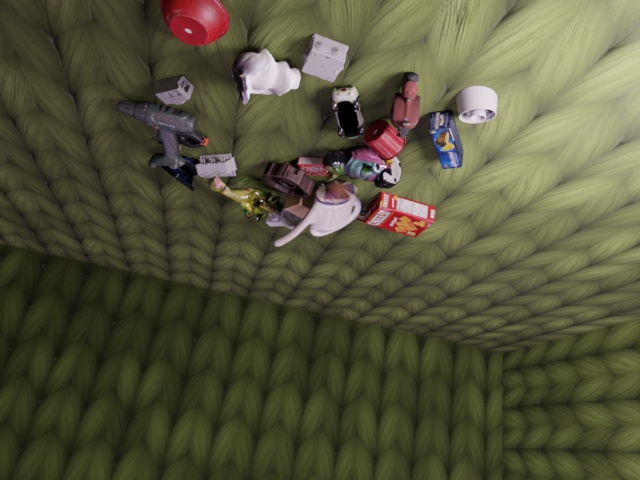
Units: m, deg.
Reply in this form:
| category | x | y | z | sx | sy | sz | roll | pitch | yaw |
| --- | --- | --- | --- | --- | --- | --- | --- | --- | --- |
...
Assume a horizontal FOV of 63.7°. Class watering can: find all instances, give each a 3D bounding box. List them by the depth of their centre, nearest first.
| category | x | y | z | sx | sy | sz | roll | pitch | yaw |
| --- | --- | --- | --- | --- | --- | --- | --- | --- | --- |
| watering can | 0.005 | -0.089 | 1.774 | 0.350 | 0.106 | 0.219 | -19 | 142 | -28 |

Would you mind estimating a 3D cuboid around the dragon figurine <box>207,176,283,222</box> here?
| category | x | y | z | sx | sy | sz | roll | pitch | yaw |
| --- | --- | --- | --- | --- | --- | --- | --- | --- | --- |
| dragon figurine | -0.286 | -0.168 | 1.901 | 0.244 | 0.122 | 0.408 | 29 | -178 | 13 |

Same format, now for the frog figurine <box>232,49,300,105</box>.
| category | x | y | z | sx | sy | sz | roll | pitch | yaw |
| --- | --- | --- | --- | --- | --- | --- | --- | --- | --- |
| frog figurine | -0.132 | -0.414 | 1.277 | 0.160 | 0.125 | 0.134 | -23 | 151 | -14 |
